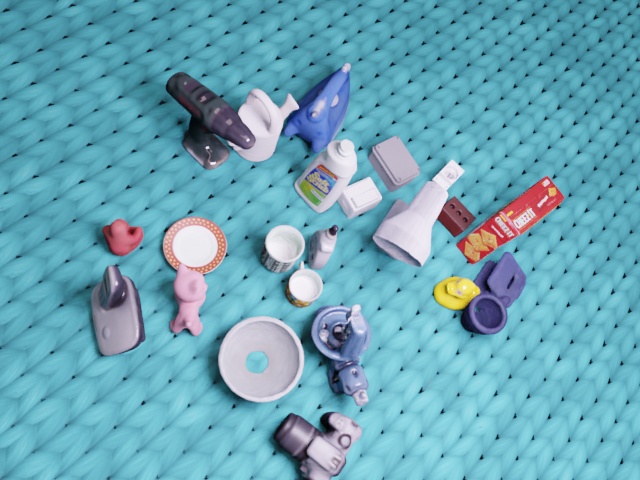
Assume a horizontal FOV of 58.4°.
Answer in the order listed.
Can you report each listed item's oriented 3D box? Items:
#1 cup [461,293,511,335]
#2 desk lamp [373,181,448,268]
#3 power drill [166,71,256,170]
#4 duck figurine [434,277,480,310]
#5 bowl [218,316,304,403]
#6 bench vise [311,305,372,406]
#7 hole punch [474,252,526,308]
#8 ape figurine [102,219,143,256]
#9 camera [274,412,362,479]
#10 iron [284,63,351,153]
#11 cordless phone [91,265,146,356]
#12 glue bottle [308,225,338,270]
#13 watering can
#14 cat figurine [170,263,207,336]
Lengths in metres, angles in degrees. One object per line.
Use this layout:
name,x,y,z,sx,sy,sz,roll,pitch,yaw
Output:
cup,0.366,0.166,1.286,0.118,0.095,0.091,-31,81,-22
desk lamp,0.191,-0.029,1.242,0.118,0.213,0.203,33,66,-1
power drill,-0.230,-0.237,1.205,0.229,0.208,0.076,44,67,3
duck figurine,0.320,0.114,1.297,0.105,0.086,0.077,3,70,-14
bowl,-0.120,0.240,1.141,0.168,0.074,0.167,5,70,-13
bench vise,0.068,0.209,1.123,0.122,0.219,0.207,-31,81,-22
hole punch,0.428,0.095,1.329,0.101,0.091,0.109,38,66,1
ape figurine,-0.398,-0.013,1.145,0.078,0.092,0.076,22,67,-6
camera,-0.009,0.384,1.106,0.137,0.100,0.143,38,66,0
iron,0.021,-0.338,1.344,0.118,0.141,0.258,30,66,-3
cordless phone,-0.376,0.128,1.051,0.094,0.185,0.147,-13,75,-18
glue bottle,0.011,0.004,1.205,0.037,0.173,0.078,6,70,-13
watering can,-0.127,-0.264,1.250,0.101,0.194,0.173,34,66,-1
cat figurine,-0.257,0.115,1.124,0.067,0.117,0.128,4,70,-13
